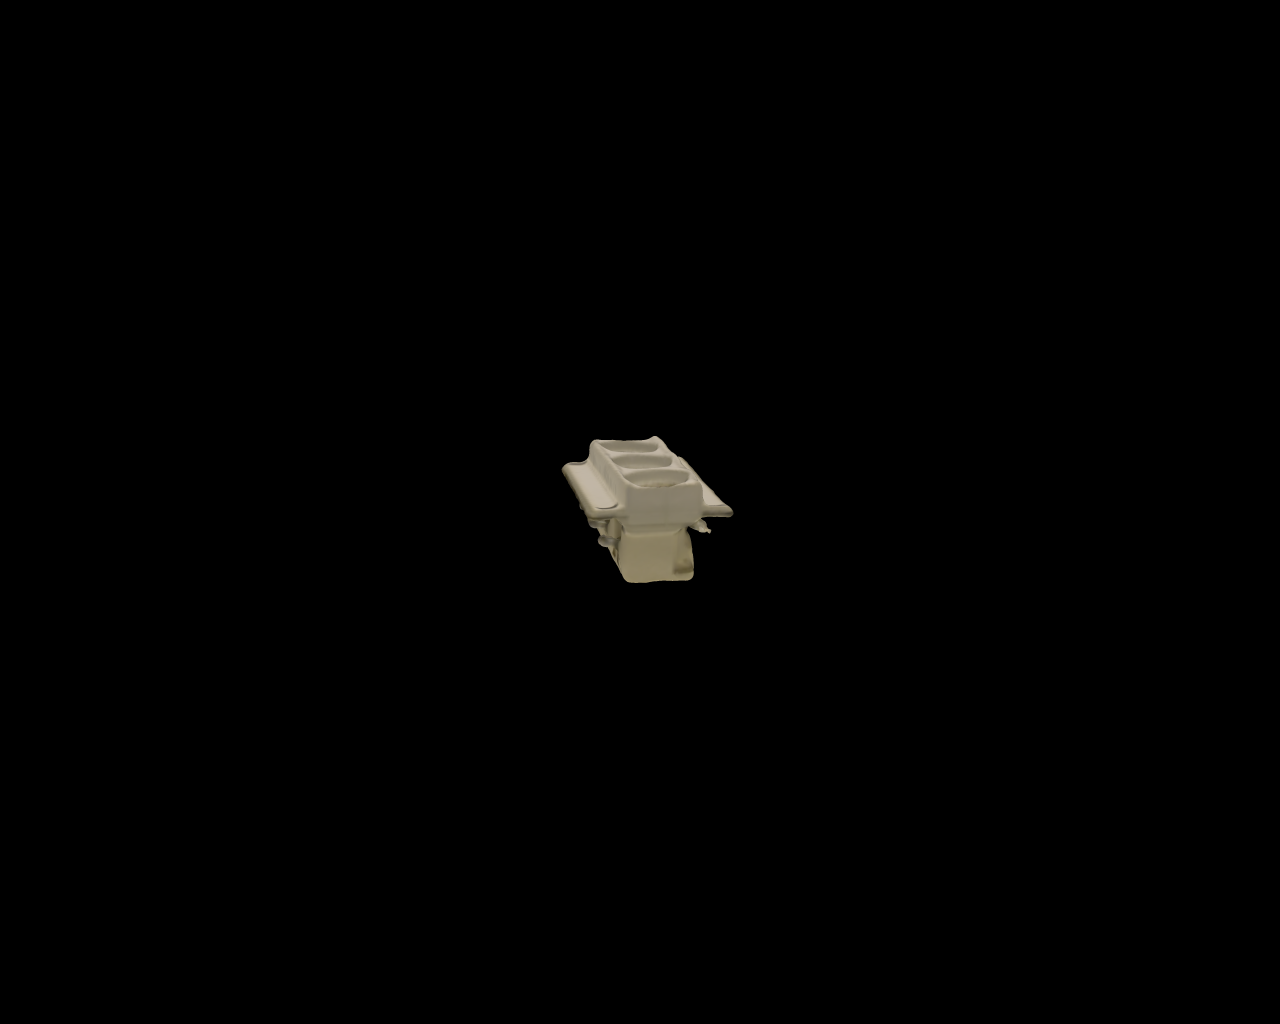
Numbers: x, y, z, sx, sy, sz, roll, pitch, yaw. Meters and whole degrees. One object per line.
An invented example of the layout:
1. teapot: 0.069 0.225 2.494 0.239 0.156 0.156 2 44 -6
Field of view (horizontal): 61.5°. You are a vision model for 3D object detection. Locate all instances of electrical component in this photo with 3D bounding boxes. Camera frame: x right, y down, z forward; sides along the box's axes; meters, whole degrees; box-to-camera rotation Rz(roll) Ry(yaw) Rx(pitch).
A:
1. electrical component: 0.001 -0.003 0.650 0.079 0.063 0.121 -3 16 -11
